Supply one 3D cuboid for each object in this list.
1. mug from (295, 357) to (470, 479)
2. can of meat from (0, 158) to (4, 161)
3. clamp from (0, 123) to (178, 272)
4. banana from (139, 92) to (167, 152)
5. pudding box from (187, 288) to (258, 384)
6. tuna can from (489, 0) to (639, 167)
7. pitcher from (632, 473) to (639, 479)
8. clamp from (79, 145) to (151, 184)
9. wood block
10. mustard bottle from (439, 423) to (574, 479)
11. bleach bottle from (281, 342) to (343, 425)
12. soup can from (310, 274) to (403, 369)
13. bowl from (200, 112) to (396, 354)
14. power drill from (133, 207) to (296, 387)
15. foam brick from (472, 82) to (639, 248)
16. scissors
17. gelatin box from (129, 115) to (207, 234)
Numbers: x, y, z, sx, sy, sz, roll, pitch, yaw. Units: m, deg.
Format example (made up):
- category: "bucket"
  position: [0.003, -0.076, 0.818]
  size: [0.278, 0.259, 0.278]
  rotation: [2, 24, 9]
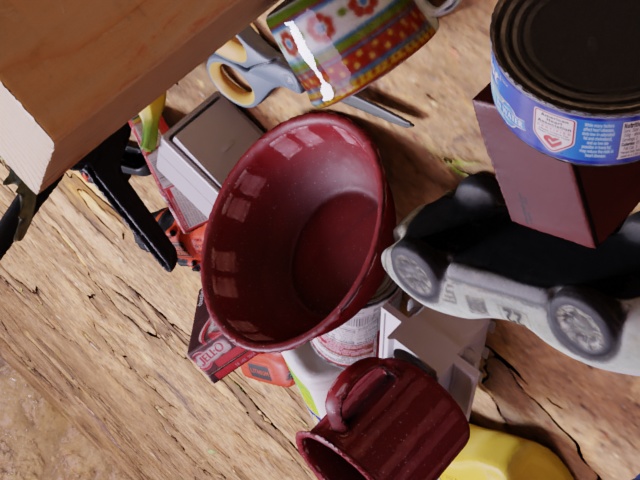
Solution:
- category: "mug"
  position: [0.040, 0.123, 0.696]
  size: [0.093, 0.081, 0.117]
  rotation: [19, 145, 48]
- category: "can of meat"
  position: [-0.280, -0.127, 1.008]
  size: [0.057, 0.083, 0.102]
  rotation: [42, 157, 11]
- category: "clamp"
  position: [-0.196, -0.066, 0.905]
  size: [0.164, 0.210, 0.036]
  rotation: [7, 170, -23]
- category: "banana"
  position: [-0.165, -0.151, 0.795]
  size: [0.198, 0.070, 0.037]
  rotation: [48, -162, 31]
- category: "pudding box"
  position: [-0.057, 0.053, 0.849]
  size: [0.039, 0.090, 0.113]
  rotation: [52, -166, -18]
- category: "tuna can"
  position: [0.109, -0.071, 0.417]
  size: [0.086, 0.086, 0.034]
  rotation: [34, 157, 27]
- category: "pitcher"
  position: [0.251, 0.188, 0.534]
  size: [0.149, 0.144, 0.243]
  rotation: [49, 154, -2]
- category: "clamp"
  position: [-0.216, -0.095, 1.006]
  size: [0.120, 0.039, 0.172]
  rotation: [51, 157, -9]
- category: "wood block"
  position: [-0.078, -0.127, 0.496]
  size: [0.090, 0.205, 0.091]
  rotation: [49, 158, -5]
- category: "mustard bottle"
  position: [0.116, 0.182, 0.860]
  size: [0.096, 0.058, 0.192]
  rotation: [50, 158, -25]
- category: "bleach bottle"
  position: [0.023, 0.157, 0.943]
  size: [0.103, 0.068, 0.251]
  rotation: [54, 166, 44]
- category: "soup can"
  position: [0.025, 0.043, 0.777]
  size: [0.068, 0.068, 0.102]
  rotation: [38, 156, 20]
- category: "bowl"
  position: [-0.005, 0.001, 0.696]
  size: [0.055, 0.162, 0.162]
  rotation: [24, 178, -44]
- category: "power drill"
  position: [-0.088, 0.047, 0.994]
  size: [0.187, 0.057, 0.185]
  rotation: [55, 156, -21]
- category: "foam brick"
  position: [0.114, -0.045, 0.495]
  size: [0.053, 0.051, 0.078]
  rotation: [23, 148, 46]
- category: "scissors"
  position: [-0.019, -0.096, 0.691]
  size: [0.202, 0.016, 0.096]
  rotation: [36, 157, 23]
- category: "gelatin box"
  position: [-0.126, -0.059, 0.886]
  size: [0.073, 0.030, 0.089]
  rotation: [58, 172, 50]
